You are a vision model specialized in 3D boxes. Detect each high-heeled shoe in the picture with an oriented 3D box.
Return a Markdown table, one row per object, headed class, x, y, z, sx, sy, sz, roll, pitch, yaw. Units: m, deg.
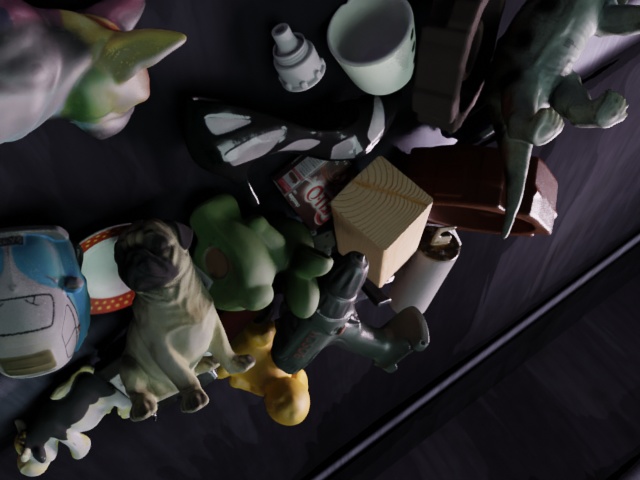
| class | x | y | z | sx | sy | sz | roll | pitch | yaw |
| --- | --- | --- | --- | --- | --- | --- | --- | --- | --- |
| high-heeled shoe | -0.021 | -0.137 | 0.556 | 0.249 | 0.086 | 0.145 | -39 | 134 | -17 |

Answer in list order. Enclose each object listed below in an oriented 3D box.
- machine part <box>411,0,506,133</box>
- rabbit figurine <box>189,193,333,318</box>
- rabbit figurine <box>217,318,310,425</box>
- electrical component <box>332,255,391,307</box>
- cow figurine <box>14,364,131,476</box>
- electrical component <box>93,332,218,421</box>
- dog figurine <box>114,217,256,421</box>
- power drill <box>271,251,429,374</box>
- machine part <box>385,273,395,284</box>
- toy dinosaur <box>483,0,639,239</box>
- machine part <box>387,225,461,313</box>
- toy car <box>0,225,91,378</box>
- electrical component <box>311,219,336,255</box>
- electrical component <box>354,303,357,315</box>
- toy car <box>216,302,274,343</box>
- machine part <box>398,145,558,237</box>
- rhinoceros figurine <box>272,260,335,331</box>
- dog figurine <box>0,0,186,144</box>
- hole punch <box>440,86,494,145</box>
| class | x | y | z | sx | sy | sz | roll | pitch | yaw |
| --- | --- | --- | --- | --- | --- | --- | --- | --- | --- |
| machine part | 0.152 | -0.211 | 0.590 | 0.179 | 0.056 | 0.179 | -55 | 156 | -38 |
| rabbit figurine | -0.058 | 0.013 | 0.643 | 0.170 | 0.159 | 0.121 | -23 | 137 | -53 |
| rabbit figurine | -0.078 | 0.220 | 0.836 | 0.122 | 0.173 | 0.162 | -38 | 144 | -11 |
| electrical component | 0.060 | 0.070 | 0.846 | 0.075 | 0.119 | 0.047 | -15 | 140 | -39 |
| cow figurine | -0.328 | 0.229 | 0.679 | 0.167 | 0.068 | 0.098 | -40 | 143 | -7 |
| electrical component | -0.196 | 0.150 | 0.685 | 0.134 | 0.058 | 0.114 | -35 | 120 | 0 |
| dog figurine | -0.179 | 0.077 | 0.578 | 0.172 | 0.190 | 0.121 | -19 | -172 | 27 |
| power drill | 0.053 | 0.115 | 0.741 | 0.207 | 0.086 | 0.232 | 14 | 131 | -38 |
| machine part | 0.117 | 0.053 | 0.964 | 0.139 | 0.039 | 0.084 | -1 | 126 | -45 |
| toy dinosaur | 0.260 | -0.212 | 0.606 | 0.131 | 0.192 | 0.404 | 28 | 102 | -25 |
| machine part | 0.169 | 0.056 | 0.901 | 0.079 | 0.079 | 0.243 | -23 | 150 | -26 |
| toy car | -0.268 | 0.071 | 0.489 | 0.109 | 0.103 | 0.161 | -6 | 132 | -18 |
| electrical component | -0.002 | -0.002 | 0.781 | 0.063 | 0.021 | 0.093 | -24 | 144 | -25 |
| electrical component | 0.031 | 0.117 | 0.950 | 0.078 | 0.045 | 0.102 | -22 | 154 | 27 |
| toy car | -0.151 | 0.131 | 0.760 | 0.202 | 0.053 | 0.089 | -48 | 128 | 9 |
| machine part | 0.222 | -0.068 | 0.767 | 0.201 | 0.201 | 0.087 | 21 | 79 | -54 |
| rhinoceros figurine | -0.019 | 0.088 | 0.800 | 0.112 | 0.073 | 0.190 | -10 | 140 | -14 |
| dog figurine | -0.201 | -0.131 | 0.334 | 0.219 | 0.109 | 0.191 | -30 | 145 | -25 |
| hole punch | 0.218 | -0.187 | 0.740 | 0.142 | 0.092 | 0.116 | -38 | 179 | 1 |
